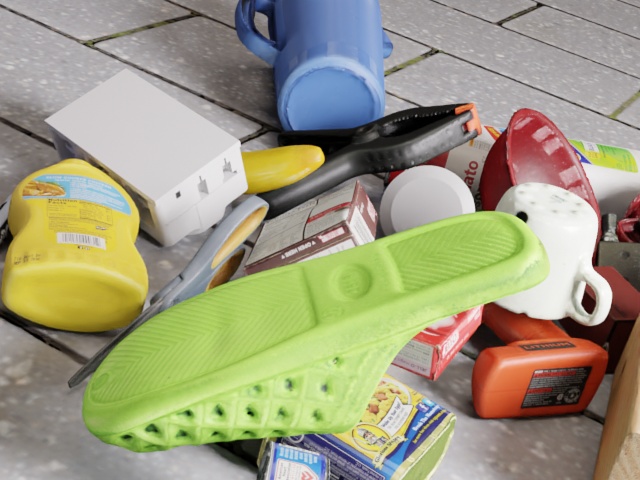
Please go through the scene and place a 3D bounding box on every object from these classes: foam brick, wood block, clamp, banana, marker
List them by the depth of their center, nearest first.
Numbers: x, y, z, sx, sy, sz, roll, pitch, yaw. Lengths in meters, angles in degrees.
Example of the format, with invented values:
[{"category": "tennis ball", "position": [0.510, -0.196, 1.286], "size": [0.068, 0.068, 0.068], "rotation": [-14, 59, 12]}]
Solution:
[{"category": "wood block", "position": [0.244, 0.122, 0.715], "size": [0.090, 0.091, 0.205], "rotation": [20, 29, 12]}, {"category": "marker", "position": [-0.244, -0.001, 0.788], "size": [0.020, 0.020, 0.121], "rotation": [14, 28, 0]}, {"category": "foam brick", "position": [0.227, 0.063, 0.857], "size": [0.052, 0.051, 0.078], "rotation": [0, 31, -23]}, {"category": "banana", "position": [-0.086, -0.073, 0.933], "size": [0.198, 0.069, 0.037], "rotation": [21, -8, 37]}, {"category": "clamp", "position": [0.040, -0.086, 0.972], "size": [0.210, 0.036, 0.164], "rotation": [-17, 25, 8]}]

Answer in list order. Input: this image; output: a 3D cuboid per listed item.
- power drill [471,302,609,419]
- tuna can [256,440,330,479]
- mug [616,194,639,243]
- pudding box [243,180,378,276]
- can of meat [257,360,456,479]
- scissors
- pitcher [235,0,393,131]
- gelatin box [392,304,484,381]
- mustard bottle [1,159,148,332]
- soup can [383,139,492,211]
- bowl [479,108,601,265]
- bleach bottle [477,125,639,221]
[{"category": "power drill", "position": [0.115, 0.055, 0.812], "size": [0.184, 0.057, 0.188], "rotation": [-2, 33, -21]}, {"category": "tuna can", "position": [-0.021, 0.149, 0.550], "size": [0.033, 0.086, 0.086], "rotation": [14, 28, -3]}, {"category": "mug", "position": [0.328, -0.001, 0.982], "size": [0.117, 0.093, 0.081], "rotation": [1, 36, -17]}, {"category": "pudding box", "position": [-0.005, 0.001, 0.813], "size": [0.090, 0.039, 0.113], "rotation": [-25, 13, 14]}, {"category": "can of meat", "position": [0.026, 0.122, 0.652], "size": [0.084, 0.057, 0.101], "rotation": [28, 32, 21]}, {"category": "scissors", "position": [-0.104, 0.046, 0.752], "size": [0.016, 0.096, 0.201], "rotation": [36, 63, 11]}, {"category": "pitcher", "position": [-0.002, -0.195, 1.142], "size": [0.149, 0.145, 0.243], "rotation": [-19, 31, 10]}, {"category": "gelatin box", "position": [0.056, 0.052, 0.725], "size": [0.089, 0.030, 0.073], "rotation": [18, 32, 25]}, {"category": "mustard bottle", "position": [-0.182, -0.009, 0.790], "size": [0.096, 0.058, 0.192], "rotation": [7, 29, -18]}, {"category": "soup can", "position": [0.119, -0.071, 1.032], "size": [0.102, 0.068, 0.068], "rotation": [17, 28, 4]}, {"category": "bowl", "position": [0.191, -0.034, 0.961], "size": [0.161, 0.055, 0.162], "rotation": [29, 50, -40]}, {"category": "bleach bottle", "position": [0.212, -0.075, 1.090], "size": [0.251, 0.068, 0.102], "rotation": [12, 27, 0]}]
